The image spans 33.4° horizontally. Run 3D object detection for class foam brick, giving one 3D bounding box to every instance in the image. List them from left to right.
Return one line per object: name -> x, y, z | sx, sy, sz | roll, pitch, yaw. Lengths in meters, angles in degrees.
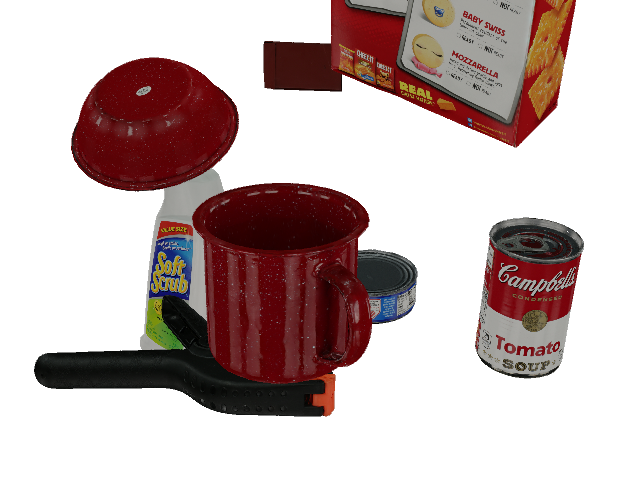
foam brick -> -0.019, -0.189, 1.158 | 0.078, 0.051, 0.053 | 0, 11, -16

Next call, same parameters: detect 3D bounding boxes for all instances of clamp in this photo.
clamp -> -0.080, 0.087, 0.794 | 0.210, 0.036, 0.164 | 8, 20, 20

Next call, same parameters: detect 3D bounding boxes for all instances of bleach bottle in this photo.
bleach bottle -> -0.142, 0.015, 1.130 | 0.103, 0.251, 0.067 | 25, 32, 38

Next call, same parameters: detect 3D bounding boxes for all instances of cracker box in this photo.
cracker box -> 0.090, -0.190, 0.723 | 0.164, 0.214, 0.072 | 28, 50, 26

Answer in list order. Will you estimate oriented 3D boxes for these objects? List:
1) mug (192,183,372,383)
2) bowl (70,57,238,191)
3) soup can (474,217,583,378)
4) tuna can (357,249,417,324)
mug -> -0.013, 0.027, 0.568 | 0.093, 0.081, 0.117 | -19, 31, -36
bowl -> -0.160, -0.121, 0.995 | 0.162, 0.162, 0.055 | 0, -41, 7
soup can -> 0.154, 0.043, 0.798 | 0.068, 0.102, 0.068 | 2, 27, -1
tuna can -> 0.047, 0.043, 1.001 | 0.086, 0.034, 0.086 | 0, 27, 0
